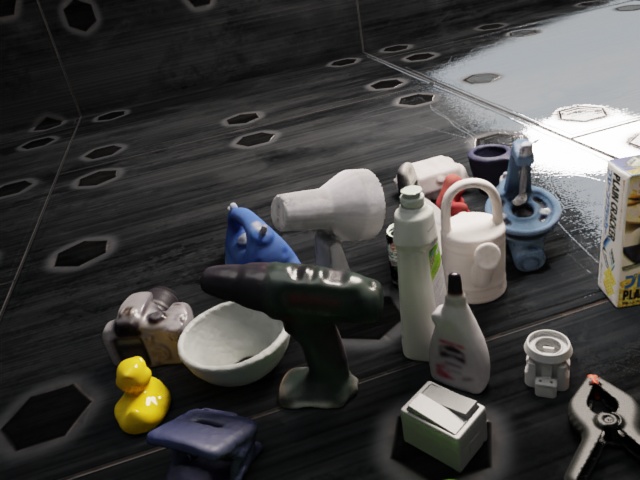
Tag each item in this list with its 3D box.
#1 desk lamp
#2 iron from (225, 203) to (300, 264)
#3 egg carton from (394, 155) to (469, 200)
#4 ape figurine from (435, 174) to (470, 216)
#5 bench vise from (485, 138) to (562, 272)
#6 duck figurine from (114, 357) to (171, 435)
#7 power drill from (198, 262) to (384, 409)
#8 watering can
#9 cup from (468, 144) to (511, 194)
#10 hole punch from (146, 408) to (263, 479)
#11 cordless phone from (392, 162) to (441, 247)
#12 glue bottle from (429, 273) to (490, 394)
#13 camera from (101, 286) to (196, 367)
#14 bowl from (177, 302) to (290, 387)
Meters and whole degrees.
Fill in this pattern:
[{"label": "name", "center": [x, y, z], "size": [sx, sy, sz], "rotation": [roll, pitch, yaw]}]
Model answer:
[{"label": "desk lamp", "center": [0.009, 0.003, 0.939], "size": [0.204, 0.214, 0.117], "rotation": [-24, 31, -23]}, {"label": "iron", "center": [-0.133, -0.002, 1.074], "size": [0.119, 0.142, 0.257], "rotation": [-23, 31, -21]}, {"label": "egg carton", "center": [0.244, -0.132, 1.258], "size": [0.150, 0.069, 0.107], "rotation": [-16, 29, -10]}, {"label": "ape figurine", "center": [0.268, -0.087, 1.144], "size": [0.076, 0.092, 0.078], "rotation": [4, 31, 25]}, {"label": "bench vise", "center": [0.326, -0.081, 0.978], "size": [0.121, 0.220, 0.207], "rotation": [-15, 29, -7]}, {"label": "duck figurine", "center": [-0.254, 0.207, 0.791], "size": [0.077, 0.086, 0.104], "rotation": [-13, 28, -5]}, {"label": "power drill", "center": [-0.027, 0.119, 0.745], "size": [0.229, 0.209, 0.075], "rotation": [-5, 29, 10]}, {"label": "watering can", "center": [0.241, -0.002, 0.889], "size": [0.101, 0.194, 0.172], "rotation": [-19, 29, -15]}, {"label": "cup", "center": [0.371, -0.143, 1.208], "size": [0.092, 0.095, 0.117], "rotation": [-28, 33, -29]}, {"label": "hole punch", "center": [-0.137, 0.240, 0.685], "size": [0.108, 0.091, 0.101], "rotation": [3, 31, 24]}, {"label": "cordless phone", "center": [0.180, -0.065, 1.035], "size": [0.094, 0.185, 0.148], "rotation": [1, 30, 20]}, {"label": "glue bottle", "center": [0.172, 0.114, 0.723], "size": [0.077, 0.173, 0.037], "rotation": [10, 35, 33]}, {"label": "camera", "center": [-0.262, 0.126, 0.927], "size": [0.143, 0.101, 0.137], "rotation": [-6, 29, 9]}, {"label": "bowl", "center": [-0.118, 0.161, 0.840], "size": [0.167, 0.075, 0.167], "rotation": [-8, 28, 5]}]
